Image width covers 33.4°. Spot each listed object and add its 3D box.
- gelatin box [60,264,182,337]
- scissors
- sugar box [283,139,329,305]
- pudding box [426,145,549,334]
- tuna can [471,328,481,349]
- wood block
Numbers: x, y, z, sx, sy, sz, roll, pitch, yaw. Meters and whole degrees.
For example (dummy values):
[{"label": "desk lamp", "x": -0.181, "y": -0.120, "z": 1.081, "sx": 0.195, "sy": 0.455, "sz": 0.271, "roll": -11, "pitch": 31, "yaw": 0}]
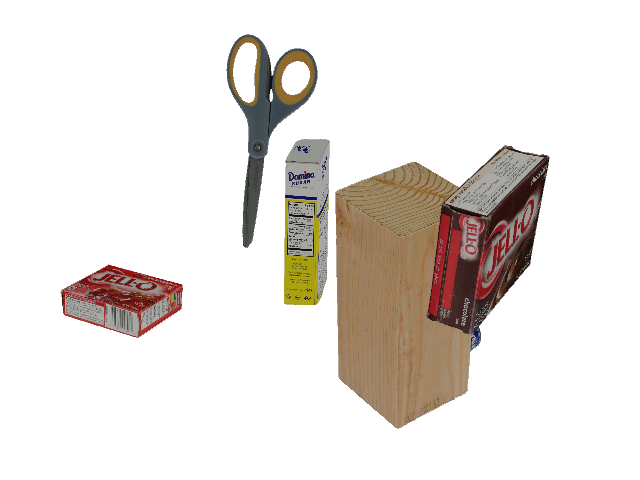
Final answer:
[{"label": "gelatin box", "x": -0.186, "y": 0.055, "z": 1.005, "sx": 0.089, "sy": 0.030, "sz": 0.073, "roll": 14, "pitch": 24, "yaw": 23}, {"label": "scissors", "x": -0.042, "y": -0.099, "z": 1.029, "sx": 0.096, "sy": 0.202, "sz": 0.016, "roll": -9, "pitch": 3, "yaw": -1}, {"label": "sugar box", "x": -0.016, "y": -0.022, "z": 1.241, "sx": 0.048, "sy": 0.176, "sz": 0.093, "roll": 2, "pitch": 21, "yaw": 8}, {"label": "pudding box", "x": 0.114, "y": -0.003, "z": 0.724, "sx": 0.039, "sy": 0.090, "sz": 0.113, "roll": 19, "pitch": 34, "yaw": 22}, {"label": "tuna can", "x": 0.148, "y": 0.101, "z": 1.267, "sx": 0.033, "sy": 0.086, "sz": 0.086, "roll": -35, "pitch": 15, "yaw": -23}, {"label": "wood block", "x": 0.075, "y": 0.049, "z": 0.942, "sx": 0.090, "sy": 0.206, "sz": 0.091, "roll": -22, "pitch": 38, "yaw": -28}]
